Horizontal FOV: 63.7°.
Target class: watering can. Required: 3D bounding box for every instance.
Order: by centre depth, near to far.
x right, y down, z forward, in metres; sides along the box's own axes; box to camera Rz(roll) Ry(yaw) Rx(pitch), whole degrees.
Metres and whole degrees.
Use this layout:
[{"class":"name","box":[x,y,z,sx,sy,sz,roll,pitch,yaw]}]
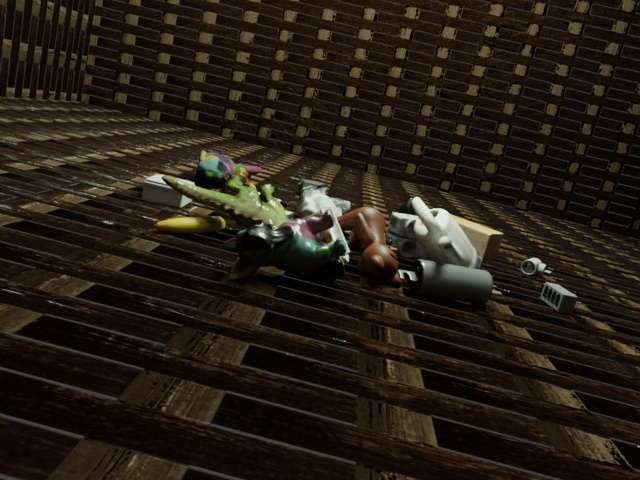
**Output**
[{"class":"watering can","box":[0.301,0.012,1.229,0.222,0.103,0.353,50,13,-17]}]

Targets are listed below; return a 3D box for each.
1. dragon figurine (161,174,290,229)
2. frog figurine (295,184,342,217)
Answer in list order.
[{"class":"dragon figurine","box":[-0.137,-0.038,1.149,0.409,0.120,0.247,11,22,-35]},{"class":"frog figurine","box":[0.005,-0.076,1.515,0.161,0.121,0.137,59,22,19]}]
